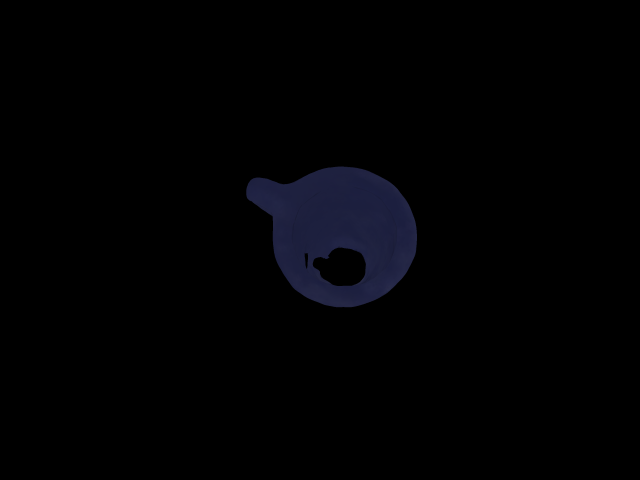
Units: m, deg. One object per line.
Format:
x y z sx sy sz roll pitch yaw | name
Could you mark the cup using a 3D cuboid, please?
0.004 0.001 0.400 0.117 0.095 0.092 27 76 7 | cup
